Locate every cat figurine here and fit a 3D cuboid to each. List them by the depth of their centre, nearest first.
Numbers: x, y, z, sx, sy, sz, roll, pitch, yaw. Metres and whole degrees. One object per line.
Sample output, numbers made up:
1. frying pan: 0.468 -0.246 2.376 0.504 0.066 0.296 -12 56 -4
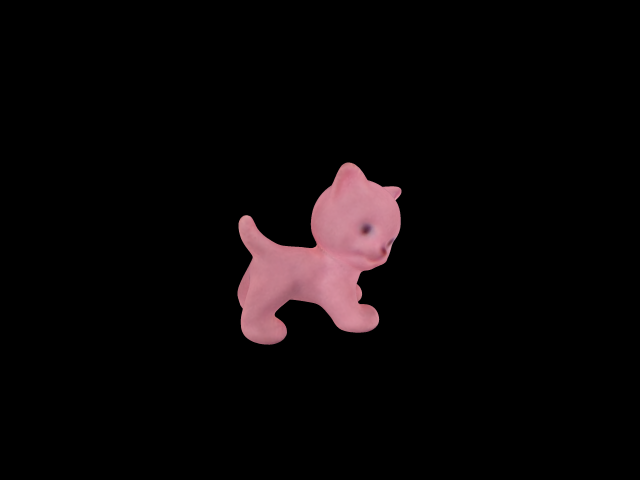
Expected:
1. cat figurine: 0.004 0.001 0.400 0.128 0.118 0.067 -6 23 -14
